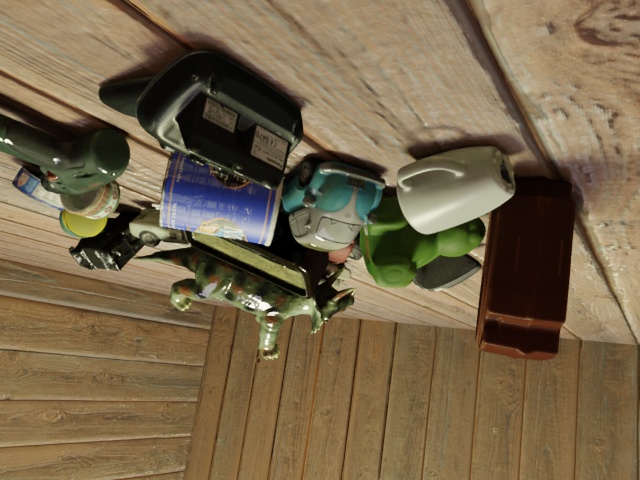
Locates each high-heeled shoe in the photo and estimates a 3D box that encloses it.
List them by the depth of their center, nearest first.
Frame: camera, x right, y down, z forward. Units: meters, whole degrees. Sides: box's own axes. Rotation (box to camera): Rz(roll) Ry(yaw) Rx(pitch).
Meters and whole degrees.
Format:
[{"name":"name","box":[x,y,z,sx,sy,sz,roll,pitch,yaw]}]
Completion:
[{"name":"high-heeled shoe","box":[0.258,0.067,1.066,0.145,0.086,0.249,12,172,-31]}]

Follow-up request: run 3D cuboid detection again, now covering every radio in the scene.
[{"name":"radio","box":[-0.101,-0.002,0.816,0.230,0.073,0.131,23,158,8]}]

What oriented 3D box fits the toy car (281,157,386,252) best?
[{"name":"toy car","box":[0.005,-0.037,0.692,0.109,0.103,0.162,15,164,-26]}]

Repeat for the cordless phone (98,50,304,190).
[{"name":"cordless phone","box":[-0.123,-0.113,0.524,0.184,0.088,0.146,12,174,41]}]

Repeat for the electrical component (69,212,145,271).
[{"name":"electrical component","box":[-0.405,-0.002,1.060,0.115,0.134,0.058,1,131,27]}]

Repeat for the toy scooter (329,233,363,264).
[{"name":"toy scooter","box":[-0.002,-0.003,0.929,0.135,0.075,0.184,15,170,-13]}]

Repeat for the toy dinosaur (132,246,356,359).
[{"name":"toy dinosaur","box":[-0.132,0.070,0.935,0.405,0.131,0.192,25,121,-5]}]

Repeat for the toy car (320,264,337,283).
[{"name":"toy car","box":[-0.041,0.029,1.059,0.053,0.089,0.202,-3,162,44]}]

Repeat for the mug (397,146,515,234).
[{"name":"mug","box":[0.140,-0.063,0.562,0.107,0.081,0.109,-18,147,39]}]

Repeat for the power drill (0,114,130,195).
[{"name":"power drill","box":[-0.365,-0.107,0.665,0.232,0.086,0.207,-3,160,37]}]

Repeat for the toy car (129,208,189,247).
[{"name":"toy car","box":[-0.252,-0.021,0.999,0.202,0.073,0.056,6,124,9]}]

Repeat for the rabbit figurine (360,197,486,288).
[{"name":"rabbit figurine","box":[0.149,0.006,0.778,0.170,0.121,0.159,-6,172,-3]}]

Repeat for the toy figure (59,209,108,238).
[{"name":"toy figure","box":[-0.430,-0.042,0.979,0.082,0.089,0.180,-12,177,-34]}]

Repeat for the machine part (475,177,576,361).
[{"name":"machine part","box":[0.240,0.038,0.646,0.087,0.201,0.201,6,168,18]}]

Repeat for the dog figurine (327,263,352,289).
[{"name":"dog figurine","box":[-0.017,0.066,1.236,0.172,0.121,0.190,43,-178,-6]}]
